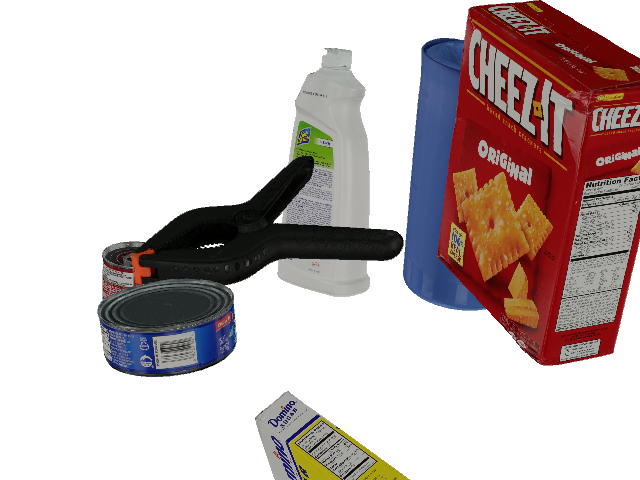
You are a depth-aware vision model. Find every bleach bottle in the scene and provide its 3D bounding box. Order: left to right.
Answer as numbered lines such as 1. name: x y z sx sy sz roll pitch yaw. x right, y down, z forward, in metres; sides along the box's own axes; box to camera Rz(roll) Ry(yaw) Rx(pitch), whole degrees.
1. bleach bottle: 0.013 -0.074 1.124 0.103 0.251 0.067 15 16 35

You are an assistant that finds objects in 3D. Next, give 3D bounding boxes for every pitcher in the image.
1. pitcher: 0.145 -0.056 0.989 0.145 0.243 0.148 24 31 33

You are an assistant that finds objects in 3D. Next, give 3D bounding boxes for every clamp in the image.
1. clamp: -0.058 -0.011 0.887 0.209 0.036 0.165 -14 34 -17

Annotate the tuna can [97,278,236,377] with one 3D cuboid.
1. tuna can: -0.096 0.054 0.674 0.086 0.034 0.086 -3 18 1

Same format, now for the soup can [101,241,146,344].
1. soup can: -0.194 0.061 1.111 0.068 0.102 0.068 5 21 -2

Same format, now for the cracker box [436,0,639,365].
1. cracker box: 0.156 -0.043 0.766 0.072 0.214 0.164 -9 33 -20

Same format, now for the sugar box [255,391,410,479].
1. sugar box: 0.024 0.202 0.858 0.048 0.093 0.176 -38 44 -28
